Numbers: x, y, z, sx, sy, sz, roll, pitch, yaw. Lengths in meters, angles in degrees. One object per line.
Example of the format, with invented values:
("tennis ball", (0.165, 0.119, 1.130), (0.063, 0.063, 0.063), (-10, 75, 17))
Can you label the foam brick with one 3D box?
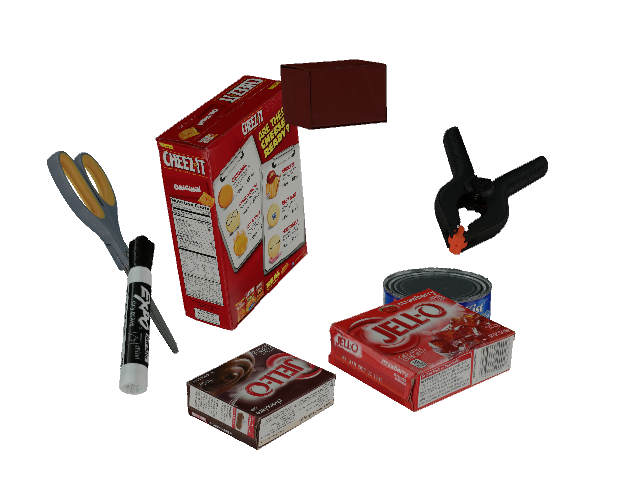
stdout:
("foam brick", (0.012, -0.126, 0.914), (0.078, 0.051, 0.053), (-9, 17, -27))

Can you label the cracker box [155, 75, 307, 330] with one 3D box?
("cracker box", (-0.087, -0.041, 1.111), (0.072, 0.214, 0.164), (13, 36, 26))

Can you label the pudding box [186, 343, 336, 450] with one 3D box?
("pudding box", (-0.054, 0.142, 0.987), (0.090, 0.039, 0.113), (19, 28, 34))

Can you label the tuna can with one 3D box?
("tuna can", (0.092, 0.049, 0.843), (0.086, 0.034, 0.086), (-1, 15, 0))

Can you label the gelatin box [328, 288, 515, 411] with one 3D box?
("gelatin box", (0.061, 0.063, 0.644), (0.089, 0.030, 0.073), (-16, 29, -38))

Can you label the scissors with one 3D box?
("scissors", (-0.177, 0.001, 0.952), (0.016, 0.201, 0.096), (-27, 22, 12))

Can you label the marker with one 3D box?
("marker", (-0.128, 0.049, 0.751), (0.020, 0.121, 0.020), (-2, -33, -1))

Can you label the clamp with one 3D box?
("clamp", (0.163, -0.058, 1.157), (0.120, 0.039, 0.171), (23, 49, 20))
